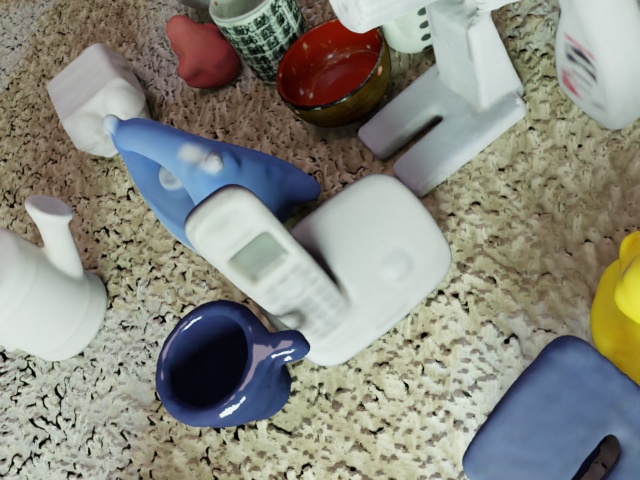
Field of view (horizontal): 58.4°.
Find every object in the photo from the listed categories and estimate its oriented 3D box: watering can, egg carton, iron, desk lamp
[{"bbox_3d":[-0.300,0.032,0.534,0.100,0.195,0.173,18,73,33],"label":"watering can"},{"bbox_3d":[-0.272,-0.174,0.709,0.107,0.070,0.150,-40,54,2],"label":"egg carton"},{"bbox_3d":[-0.133,-0.069,0.539,0.257,0.142,0.119,24,76,34],"label":"iron"},{"bbox_3d":[0.101,-0.170,0.433,0.203,0.214,0.117,-41,54,2],"label":"desk lamp"}]

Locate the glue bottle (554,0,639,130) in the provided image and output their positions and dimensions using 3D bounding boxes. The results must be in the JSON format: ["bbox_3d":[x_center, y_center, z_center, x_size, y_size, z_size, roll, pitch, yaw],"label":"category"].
[{"bbox_3d":[0.196,-0.153,0.402,0.037,0.174,0.078,-37,54,4],"label":"glue bottle"}]

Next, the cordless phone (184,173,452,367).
[{"bbox_3d":[0.004,0.001,0.406,0.147,0.186,0.094,-42,54,1],"label":"cordless phone"}]

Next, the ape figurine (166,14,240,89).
[{"bbox_3d":[-0.140,-0.221,0.655,0.075,0.092,0.078,31,81,35],"label":"ape figurine"}]

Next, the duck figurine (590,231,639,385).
[{"bbox_3d":[0.205,0.043,0.345,0.077,0.086,0.104,-13,59,20],"label":"duck figurine"}]

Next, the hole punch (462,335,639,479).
[{"bbox_3d":[0.151,0.123,0.326,0.100,0.091,0.109,37,84,36],"label":"hole punch"}]

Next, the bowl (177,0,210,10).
[{"bbox_3d":[-0.121,-0.348,0.725,0.167,0.075,0.167,-12,60,21],"label":"bowl"}]

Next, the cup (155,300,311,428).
[{"bbox_3d":[-0.050,0.099,0.436,0.117,0.095,0.091,-18,57,17],"label":"cup"}]
